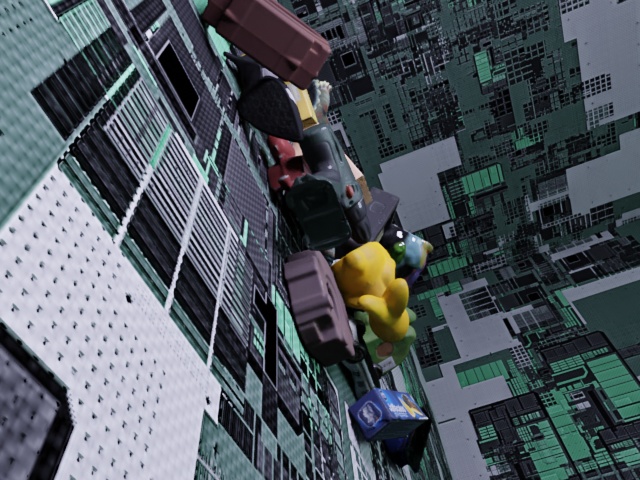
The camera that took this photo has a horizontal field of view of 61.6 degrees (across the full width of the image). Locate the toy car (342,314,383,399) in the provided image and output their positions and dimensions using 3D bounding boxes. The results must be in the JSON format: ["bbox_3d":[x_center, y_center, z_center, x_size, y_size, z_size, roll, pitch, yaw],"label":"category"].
[{"bbox_3d":[0.071,0.218,0.955,0.073,0.056,0.201,-85,158,-56],"label":"toy car"}]

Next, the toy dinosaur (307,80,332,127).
[{"bbox_3d":[-0.015,-0.243,1.316,0.192,0.131,0.404,-76,151,-54],"label":"toy dinosaur"}]

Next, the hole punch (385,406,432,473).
[{"bbox_3d":[0.167,0.401,1.101,0.142,0.092,0.116,63,40,-50],"label":"hole punch"}]

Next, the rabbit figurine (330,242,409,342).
[{"bbox_3d":[0.100,0.092,0.905,0.173,0.122,0.162,63,-10,3],"label":"rabbit figurine"}]

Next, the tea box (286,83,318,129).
[{"bbox_3d":[-0.080,-0.297,1.063,0.068,0.098,0.169,4,68,-80],"label":"tea box"}]

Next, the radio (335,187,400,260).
[{"bbox_3d":[0.101,-0.010,1.175,0.230,0.073,0.131,-55,164,-50],"label":"radio"}]

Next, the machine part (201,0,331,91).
[{"bbox_3d":[-0.082,-0.344,0.887,0.201,0.087,0.201,33,21,-13],"label":"machine part"}]

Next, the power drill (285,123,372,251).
[{"bbox_3d":[0.024,-0.060,0.842,0.231,0.086,0.207,67,25,-18],"label":"power drill"}]

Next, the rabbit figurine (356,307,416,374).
[{"bbox_3d":[0.110,0.168,1.088,0.121,0.159,0.170,54,0,-29],"label":"rabbit figurine"}]

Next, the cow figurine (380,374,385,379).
[{"bbox_3d":[0.129,0.241,1.222,0.167,0.068,0.098,-70,145,-72],"label":"cow figurine"}]

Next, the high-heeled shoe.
[{"bbox_3d":[-0.074,-0.233,0.905,0.249,0.086,0.145,55,21,22],"label":"high-heeled shoe"}]

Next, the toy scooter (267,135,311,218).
[{"bbox_3d":[-0.041,-0.092,0.914,0.135,0.075,0.183,-96,160,-59],"label":"toy scooter"}]

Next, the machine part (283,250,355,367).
[{"bbox_3d":[0.002,0.099,0.805,0.179,0.056,0.179,-21,91,-83],"label":"machine part"}]

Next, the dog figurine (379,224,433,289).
[{"bbox_3d":[0.152,0.085,1.161,0.219,0.109,0.191,-65,169,3],"label":"dog figurine"}]

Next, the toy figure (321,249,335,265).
[{"bbox_3d":[-0.004,-0.003,1.008,0.064,0.058,0.154,8,55,-35],"label":"toy figure"}]

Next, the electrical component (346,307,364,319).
[{"bbox_3d":[0.050,0.112,1.001,0.047,0.075,0.119,52,49,-71],"label":"electrical component"}]

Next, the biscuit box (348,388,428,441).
[{"bbox_3d":[0.120,0.299,0.920,0.059,0.063,0.202,55,10,29],"label":"biscuit box"}]
